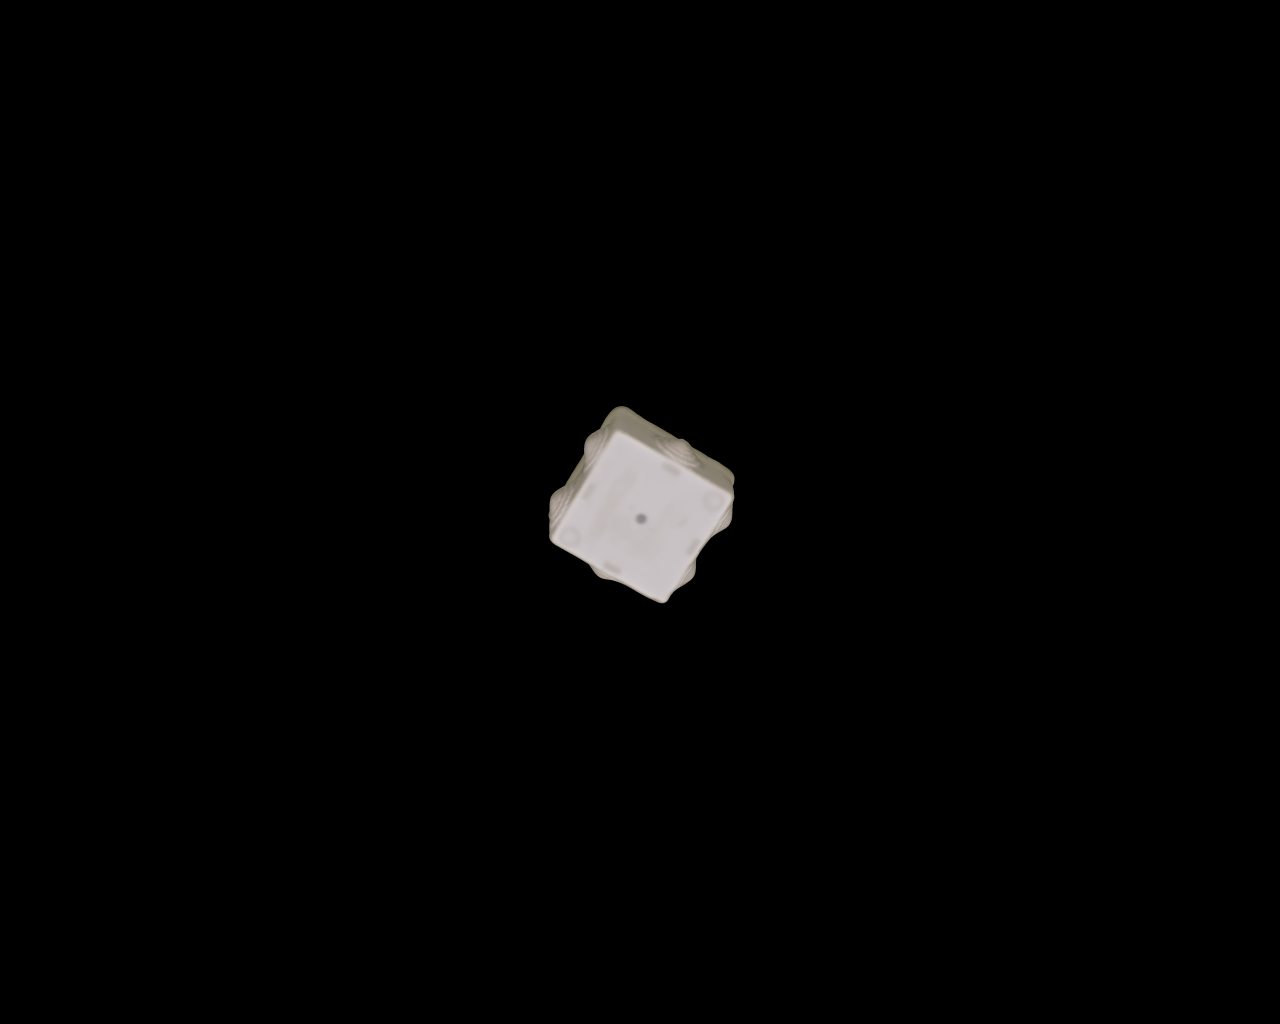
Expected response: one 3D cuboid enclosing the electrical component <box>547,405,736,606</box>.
[{"bbox_3d":[0.001,-0.003,0.650,0.100,0.099,0.048,30,16,-9],"label":"electrical component"}]
